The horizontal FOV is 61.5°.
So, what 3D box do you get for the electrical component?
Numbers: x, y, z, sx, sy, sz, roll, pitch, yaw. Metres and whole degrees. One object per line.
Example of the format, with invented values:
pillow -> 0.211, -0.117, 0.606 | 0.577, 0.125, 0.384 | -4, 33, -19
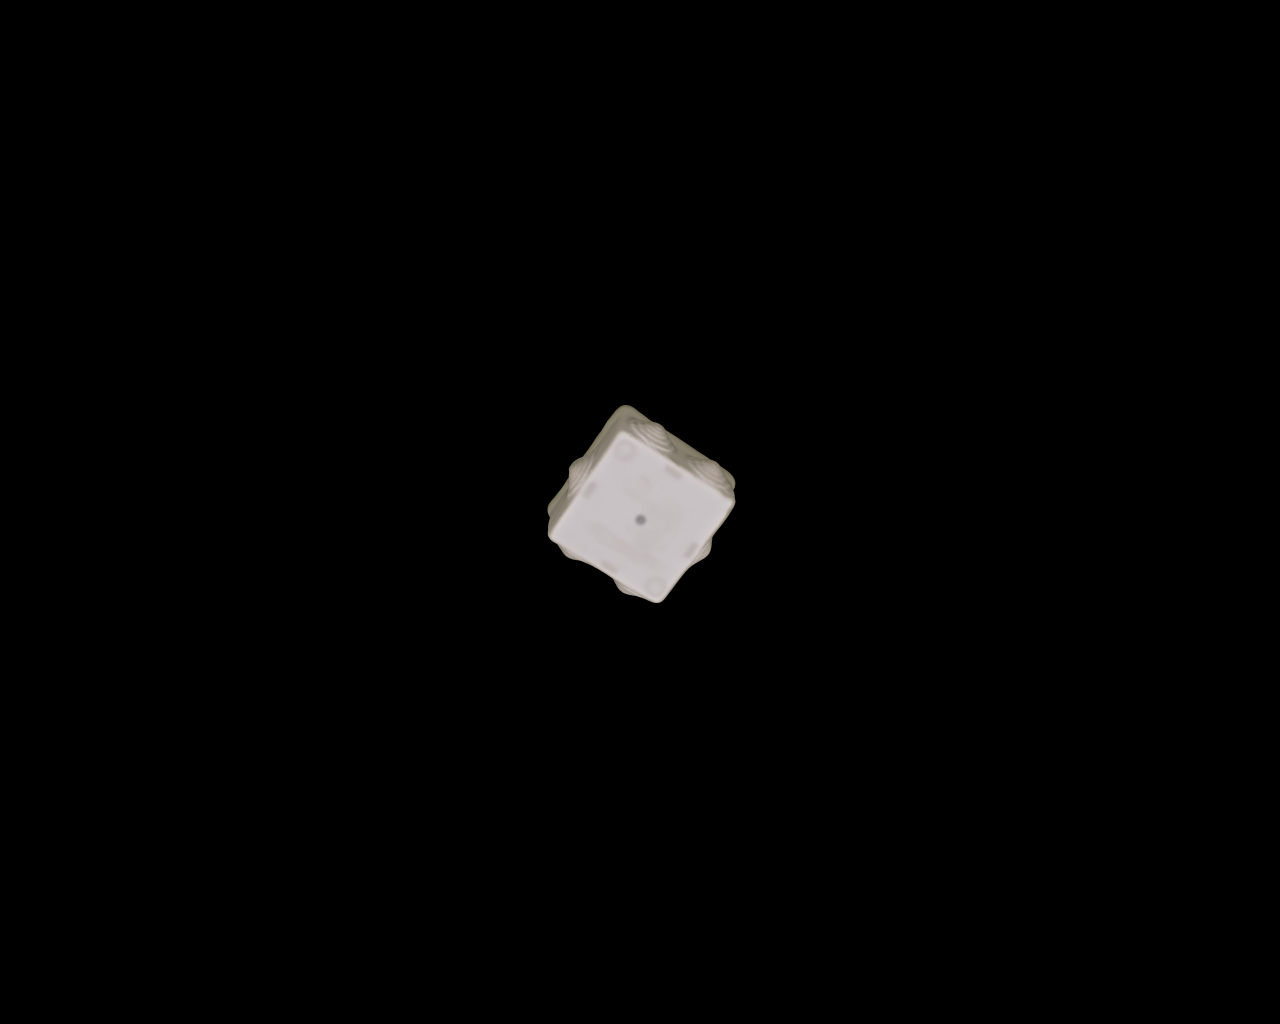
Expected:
electrical component -> 0.001, -0.003, 0.650 | 0.100, 0.099, 0.048 | 33, 16, -11
